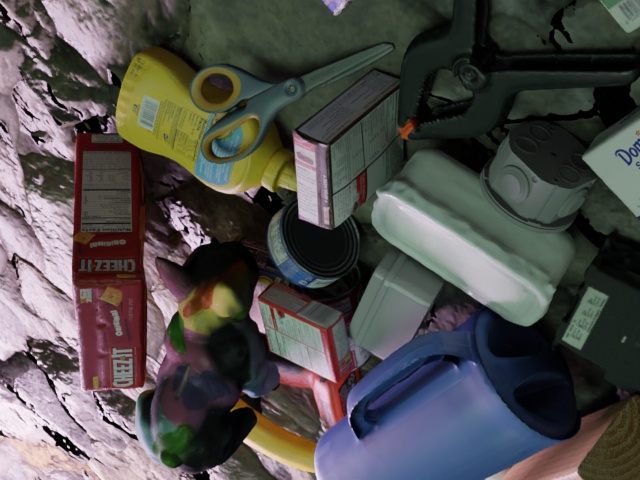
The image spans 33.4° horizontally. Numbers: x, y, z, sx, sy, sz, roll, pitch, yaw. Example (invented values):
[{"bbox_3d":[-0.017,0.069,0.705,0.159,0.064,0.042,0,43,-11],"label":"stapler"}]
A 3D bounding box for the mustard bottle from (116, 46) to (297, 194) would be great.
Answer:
[{"bbox_3d":[-0.096,-0.098,0.993,0.192,0.058,0.096,30,123,13],"label":"mustard bottle"}]

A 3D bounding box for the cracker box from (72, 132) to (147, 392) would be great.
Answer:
[{"bbox_3d":[-0.211,0.020,1.082,0.072,0.214,0.164,-2,135,-10],"label":"cracker box"}]

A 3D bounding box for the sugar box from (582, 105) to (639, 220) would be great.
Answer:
[{"bbox_3d":[0.284,-0.026,0.768,0.176,0.048,0.094,49,140,-3],"label":"sugar box"}]

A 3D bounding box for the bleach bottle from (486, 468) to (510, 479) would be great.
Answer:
[{"bbox_3d":[0.152,0.225,1.088,0.251,0.068,0.103,24,137,16],"label":"bleach bottle"}]

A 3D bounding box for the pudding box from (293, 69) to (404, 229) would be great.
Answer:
[{"bbox_3d":[0.026,-0.075,0.875,0.039,0.113,0.090,22,136,28],"label":"pudding box"}]

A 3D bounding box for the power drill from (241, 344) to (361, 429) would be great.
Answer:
[{"bbox_3d":[-0.043,0.164,1.190,0.188,0.057,0.184,13,136,28],"label":"power drill"}]

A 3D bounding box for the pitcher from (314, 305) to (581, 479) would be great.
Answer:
[{"bbox_3d":[0.099,0.166,0.968,0.243,0.144,0.149,-40,85,34],"label":"pitcher"}]

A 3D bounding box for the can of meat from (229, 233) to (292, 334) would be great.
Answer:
[{"bbox_3d":[-0.055,0.052,1.099,0.084,0.057,0.102,17,135,22],"label":"can of meat"}]

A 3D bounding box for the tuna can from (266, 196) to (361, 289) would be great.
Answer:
[{"bbox_3d":[-0.007,0.001,0.991,0.086,0.086,0.034,47,142,-7],"label":"tuna can"}]

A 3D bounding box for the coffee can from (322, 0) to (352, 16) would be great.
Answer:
[{"bbox_3d":[0.002,-0.244,0.748,0.140,0.102,0.103,48,140,-8],"label":"coffee can"}]

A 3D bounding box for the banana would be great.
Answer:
[{"bbox_3d":[-0.067,0.204,1.176,0.198,0.037,0.070,36,148,2],"label":"banana"}]

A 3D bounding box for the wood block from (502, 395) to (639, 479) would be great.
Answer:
[{"bbox_3d":[0.239,0.217,0.940,0.091,0.090,0.206,43,157,5],"label":"wood block"}]

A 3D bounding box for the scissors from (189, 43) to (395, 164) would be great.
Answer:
[{"bbox_3d":[-0.037,-0.141,0.912,0.202,0.016,0.096,-37,82,26],"label":"scissors"}]

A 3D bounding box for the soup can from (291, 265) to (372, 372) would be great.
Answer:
[{"bbox_3d":[0.013,0.075,1.056,0.069,0.068,0.102,13,133,29],"label":"soup can"}]

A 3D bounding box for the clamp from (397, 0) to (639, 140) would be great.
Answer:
[{"bbox_3d":[0.130,-0.129,0.802,0.164,0.036,0.210,40,143,1],"label":"clamp"}]

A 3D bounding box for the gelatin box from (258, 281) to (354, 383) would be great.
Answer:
[{"bbox_3d":[-0.014,0.086,1.008,0.089,0.030,0.073,22,139,35],"label":"gelatin box"}]
